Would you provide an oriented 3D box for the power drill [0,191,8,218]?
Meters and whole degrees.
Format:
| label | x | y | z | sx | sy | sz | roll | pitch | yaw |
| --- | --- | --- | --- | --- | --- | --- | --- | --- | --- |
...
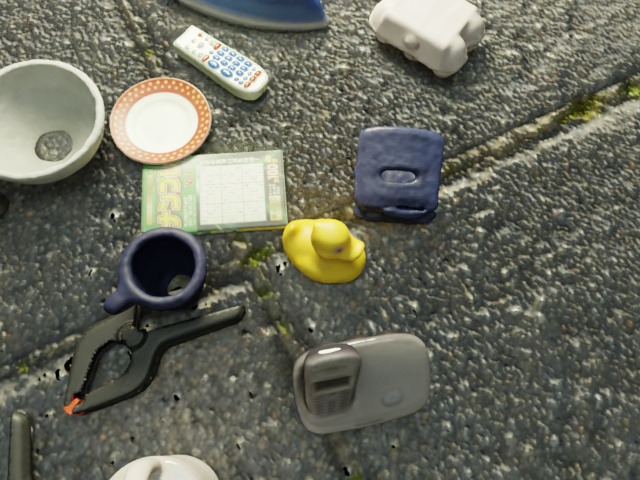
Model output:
| label | x | y | z | sx | sy | sz | roll | pitch | yaw |
| --- | --- | --- | --- | --- | --- | --- | --- | --- | --- |
| power drill | -0.430 | -0.081 | 0.610 | 0.229 | 0.208 | 0.076 | 39 | 73 | 11 |

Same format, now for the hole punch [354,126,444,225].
| label | x | y | z | sx | sy | sz | roll | pitch | yaw |
| --- | --- | --- | --- | --- | --- | --- | --- | --- | --- |
| hole punch | 0.096 | -0.077 | 0.698 | 0.108 | 0.091 | 0.101 | 3 | 69 | -1 |

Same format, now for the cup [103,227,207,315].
| label | x | y | z | sx | sy | sz | roll | pitch | yaw |
| --- | --- | --- | --- | --- | --- | --- | --- | --- | --- |
| cup | -0.176 | 0.051 | 0.634 | 0.118 | 0.095 | 0.091 | -39 | 76 | -15 |

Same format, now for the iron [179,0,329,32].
| label | x | y | z | sx | sy | sz | roll | pitch | yaw |
| --- | --- | --- | --- | --- | --- | --- | --- | --- | --- |
| iron | -0.103 | -0.381 | 0.775 | 0.258 | 0.141 | 0.119 | 21 | 70 | 5 |

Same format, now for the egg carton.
| label | x | y | z | sx | sy | sz | roll | pitch | yaw |
| --- | --- | --- | --- | --- | --- | --- | --- | --- | --- |
| egg carton | 0.147 | -0.296 | 0.794 | 0.150 | 0.069 | 0.107 | 34 | 71 | 10 |

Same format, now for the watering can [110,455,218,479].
| label | x | y | z | sx | sy | sz | roll | pitch | yaw |
| --- | --- | --- | --- | --- | --- | --- | --- | --- | --- |
| watering can | -0.154 | 0.248 | 0.508 | 0.173 | 0.194 | 0.101 | -23 | 72 | -11 |

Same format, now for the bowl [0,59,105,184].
| label | x | y | z | sx | sy | sz | roll | pitch | yaw |
| --- | --- | --- | --- | --- | --- | --- | --- | --- | --- |
| bowl | -0.340 | -0.133 | 0.706 | 0.167 | 0.075 | 0.167 | 1 | 69 | -2 |

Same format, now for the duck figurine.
| label | x | y | z | sx | sy | sz | roll | pitch | yaw |
| --- | --- | --- | --- | --- | --- | --- | --- | --- | --- |
| duck figurine | 0.006 | 0.002 | 0.666 | 0.104 | 0.086 | 0.077 | 24 | 70 | 6 |

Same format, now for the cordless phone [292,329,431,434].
| label | x | y | z | sx | sy | sz | roll | pitch | yaw |
| --- | --- | --- | --- | --- | --- | --- | --- | --- | --- |
| cordless phone | 0.045 | 0.133 | 0.566 | 0.147 | 0.185 | 0.094 | -13 | 70 | -7 |
